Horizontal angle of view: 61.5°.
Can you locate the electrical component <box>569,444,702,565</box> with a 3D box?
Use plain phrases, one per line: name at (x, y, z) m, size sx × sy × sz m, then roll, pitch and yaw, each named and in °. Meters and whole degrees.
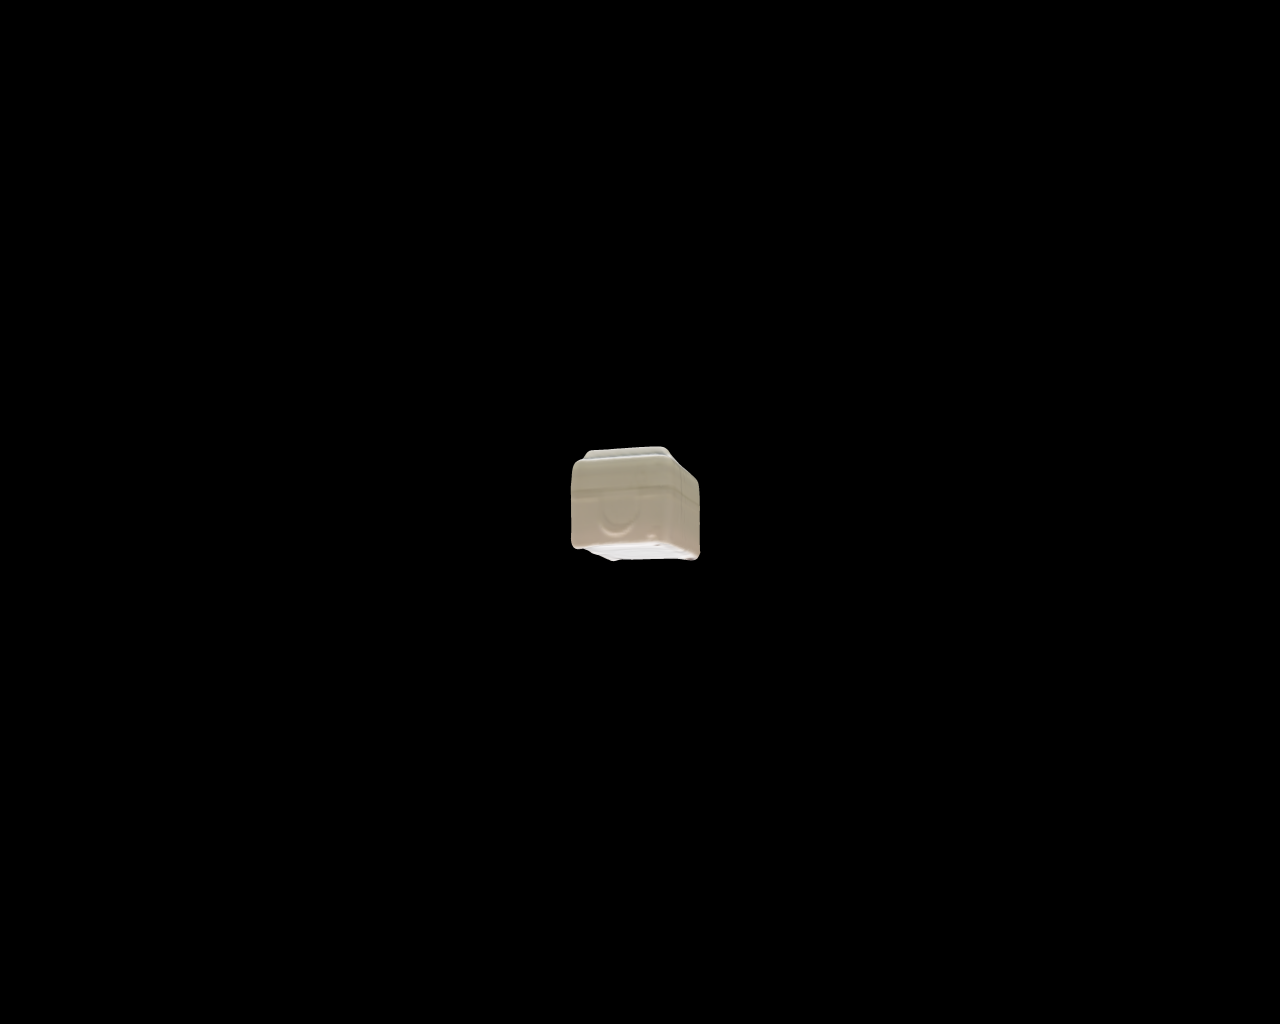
electrical component at (0.001, -0.003, 0.650) m, size 0.062 × 0.061 × 0.096 m, roll -3°, pitch -10°, yaw 15°
